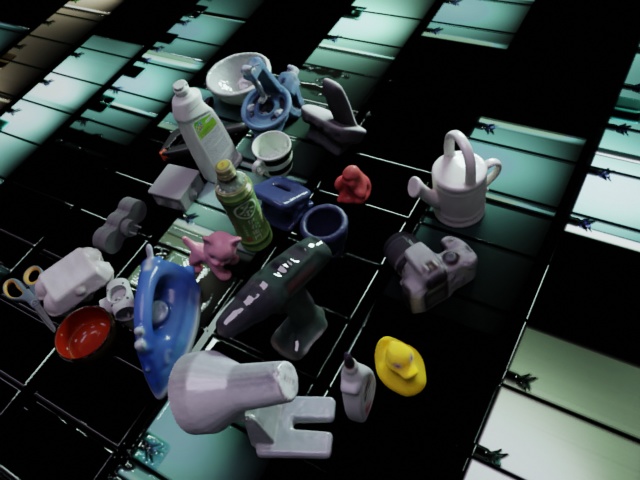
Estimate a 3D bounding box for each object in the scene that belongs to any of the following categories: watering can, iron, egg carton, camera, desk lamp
[{"bbox_3d":[0.250,-0.113,1.052,0.173,0.194,0.100,-38,55,-15],"label":"watering can"},{"bbox_3d":[-0.294,0.139,1.025,0.118,0.142,0.258,-9,53,7],"label":"iron"},{"bbox_3d":[-0.495,0.085,1.158,0.150,0.069,0.107,-40,55,-16],"label":"egg carton"},{"bbox_3d":[0.185,0.034,1.017,0.143,0.101,0.136,-31,53,-10],"label":"camera"},{"bbox_3d":[-0.095,0.242,0.855,0.203,0.214,0.118,-3,53,11],"label":"desk lamp"}]

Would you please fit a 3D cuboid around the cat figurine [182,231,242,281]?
[{"bbox_3d":[-0.209,0.018,1.110,0.127,0.118,0.067,11,57,21],"label":"cat figurine"}]

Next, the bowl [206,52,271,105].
[{"bbox_3d":[-0.196,-0.392,1.440,0.167,0.075,0.167,-6,53,9],"label":"bowl"}]

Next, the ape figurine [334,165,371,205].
[{"bbox_3d":[0.067,-0.116,1.162,0.076,0.092,0.077,-29,53,-9],"label":"ape figurine"}]

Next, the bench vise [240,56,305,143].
[{"bbox_3d":[-0.120,-0.339,1.290,0.121,0.220,0.207,-1,54,13],"label":"bench vise"}]

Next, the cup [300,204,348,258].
[{"bbox_3d":[0.010,0.004,1.084,0.091,0.095,0.118,11,57,21],"label":"cup"}]

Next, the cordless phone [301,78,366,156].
[{"bbox_3d":[0.019,-0.290,1.243,0.147,0.185,0.094,32,66,31],"label":"cordless phone"}]

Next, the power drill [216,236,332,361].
[{"bbox_3d":[-0.059,0.111,0.948,0.075,0.209,0.230,27,64,29],"label":"power drill"}]

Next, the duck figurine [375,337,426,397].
[{"bbox_3d":[0.126,0.192,0.922,0.077,0.086,0.104,-29,53,-9],"label":"duck figurine"}]

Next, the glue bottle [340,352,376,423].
[{"bbox_3d":[0.053,0.213,0.868,0.037,0.173,0.078,6,56,17],"label":"glue bottle"}]

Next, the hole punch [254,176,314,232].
[{"bbox_3d":[-0.081,-0.089,1.177,0.108,0.091,0.101,25,63,28],"label":"hole punch"}]
